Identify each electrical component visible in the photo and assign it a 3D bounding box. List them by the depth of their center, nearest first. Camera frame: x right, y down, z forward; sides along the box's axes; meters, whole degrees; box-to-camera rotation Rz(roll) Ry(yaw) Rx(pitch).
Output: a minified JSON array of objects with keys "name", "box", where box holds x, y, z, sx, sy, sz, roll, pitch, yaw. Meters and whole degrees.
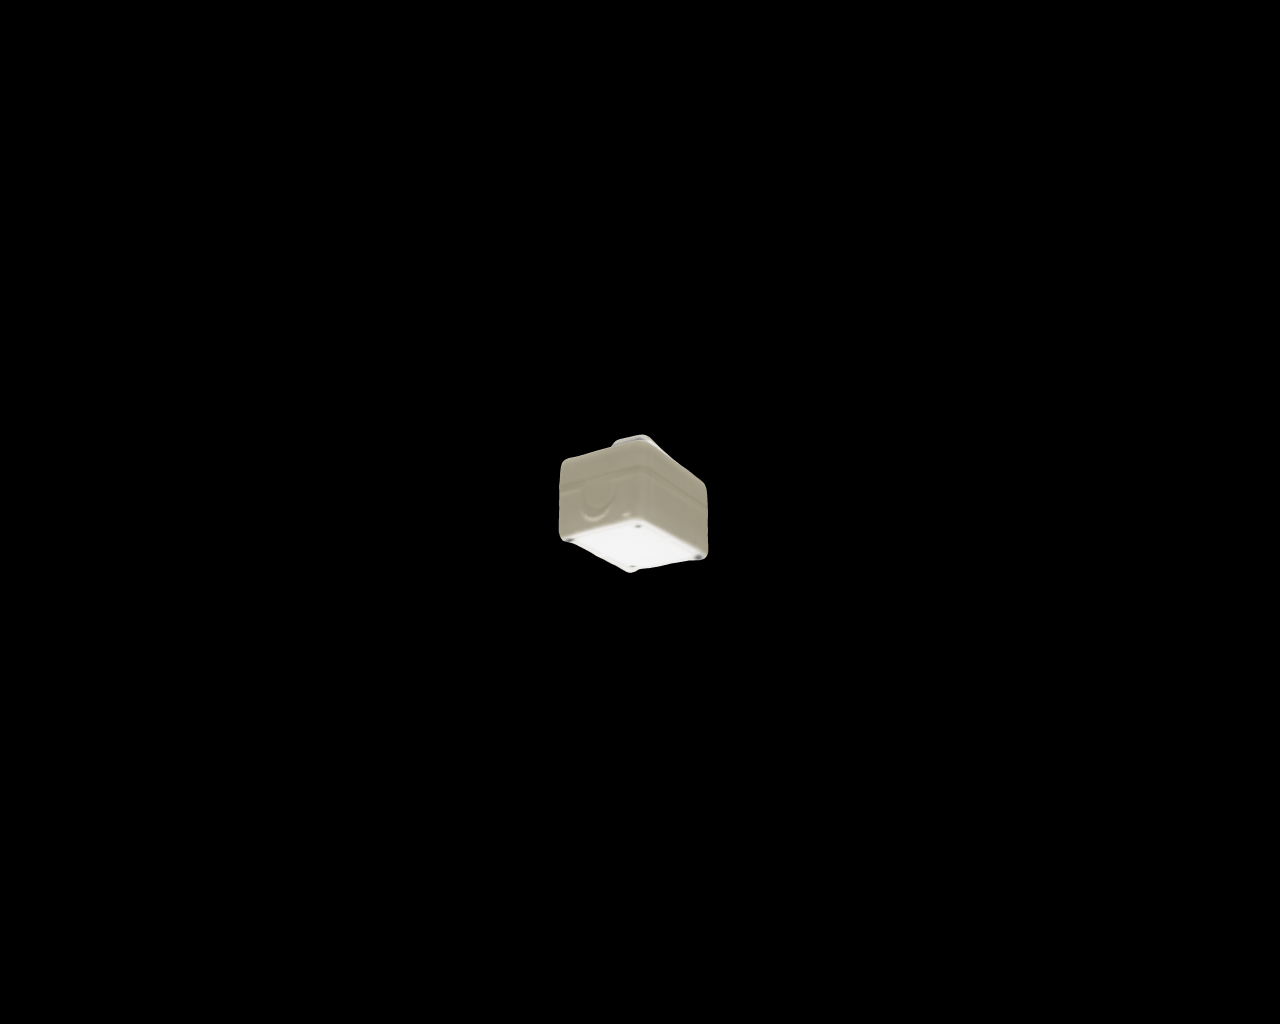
[{"name":"electrical component","box":[0.001,-0.003,0.650,0.061,0.061,0.096,-13,-26,29]}]
